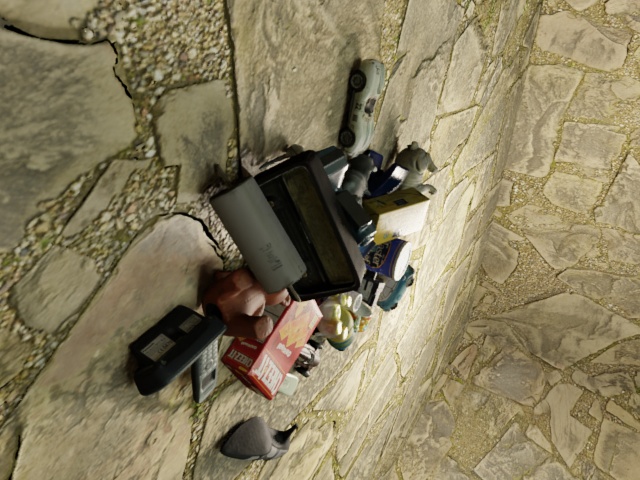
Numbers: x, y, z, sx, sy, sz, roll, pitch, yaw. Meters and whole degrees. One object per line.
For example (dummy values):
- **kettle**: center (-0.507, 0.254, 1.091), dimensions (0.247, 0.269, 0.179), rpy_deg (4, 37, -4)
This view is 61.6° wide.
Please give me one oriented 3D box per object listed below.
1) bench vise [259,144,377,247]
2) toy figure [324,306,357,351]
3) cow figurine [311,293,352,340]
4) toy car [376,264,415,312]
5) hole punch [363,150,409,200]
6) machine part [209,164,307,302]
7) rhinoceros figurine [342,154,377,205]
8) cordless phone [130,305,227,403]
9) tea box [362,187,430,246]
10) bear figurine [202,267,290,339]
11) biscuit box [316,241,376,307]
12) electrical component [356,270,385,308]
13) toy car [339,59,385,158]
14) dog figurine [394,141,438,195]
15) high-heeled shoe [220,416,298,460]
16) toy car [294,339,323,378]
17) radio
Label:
- **bench vise**: center (-0.006, -0.056, 0.985), dimensions (0.129, 0.223, 0.240), rpy_deg (-47, 177, -32)
- **toy figure**: center (0.050, 0.224, 1.363), dimensions (0.180, 0.089, 0.082), rpy_deg (72, 36, -51)
- **cow figurine**: center (0.021, 0.146, 1.264), dimensions (0.068, 0.098, 0.167), rpy_deg (42, 51, -59)
- **toy car**: center (0.199, 0.127, 1.601), dimensions (0.103, 0.109, 0.161), rpy_deg (25, 98, -43)
- **hole punch**: center (0.148, -0.145, 1.293), dimensions (0.142, 0.092, 0.115), rpy_deg (-2, 114, -67)
- **machine part**: center (-0.092, -0.007, 0.811), dimensions (0.079, 0.079, 0.243), rpy_deg (-42, 108, -45)
- **rhinoceros figurine**: center (0.072, -0.096, 1.188), dimensions (0.112, 0.073, 0.190), rpy_deg (-9, 117, -61)
- **cordless phone**: center (-0.212, 0.208, 0.829), dimensions (0.146, 0.089, 0.184), rpy_deg (-44, 149, -45)
- **tea box**: center (0.176, -0.058, 1.301), dimensions (0.169, 0.068, 0.098), rpy_deg (-20, 135, -32)
- **bear figurine**: center (-0.100, 0.089, 0.913), dimensions (0.196, 0.132, 0.120), rpy_deg (-23, 94, -49)
- **biscuit box**: center (0.042, 0.060, 1.214), dimensions (0.203, 0.059, 0.062), rpy_deg (-45, 176, -31)
- **electrical component**: center (0.136, 0.120, 1.483), dimensions (0.047, 0.075, 0.119), rpy_deg (7, 99, -63)
- **toy car**: center (0.089, -0.269, 1.113), dimensions (0.073, 0.056, 0.201), rpy_deg (-26, 130, -57)
- **dog figurine**: center (0.204, -0.148, 1.398), dimensions (0.190, 0.121, 0.172), rpy_deg (-32, 113, -32)
- **high-heeled shoe**: center (-0.151, 0.460, 1.191), dimensions (0.248, 0.086, 0.145), rpy_deg (8, 132, -48)
- **toy car**: center (-0.042, 0.266, 1.254), dimensions (0.089, 0.053, 0.202), rpy_deg (-60, 155, -12)
- **radio**: center (-0.026, -0.017, 0.875), dimensions (0.229, 0.131, 0.073), rpy_deg (66, 21, -16)
